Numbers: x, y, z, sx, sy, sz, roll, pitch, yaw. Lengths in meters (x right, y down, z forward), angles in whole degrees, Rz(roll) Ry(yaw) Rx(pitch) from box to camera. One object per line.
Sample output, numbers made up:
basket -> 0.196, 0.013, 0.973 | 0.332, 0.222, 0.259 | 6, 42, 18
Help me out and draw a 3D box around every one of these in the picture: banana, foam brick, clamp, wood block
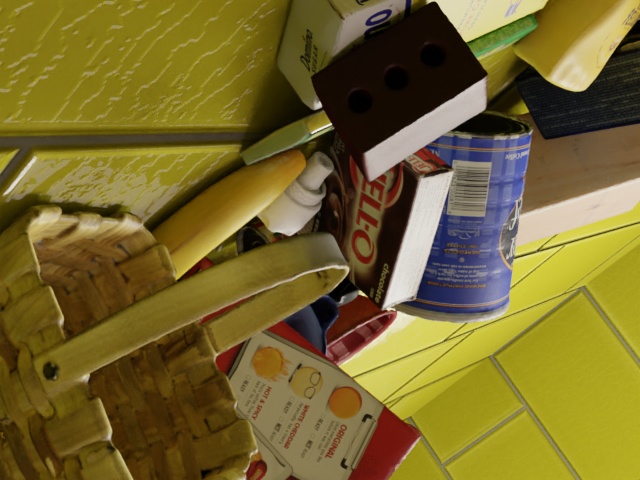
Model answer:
banana -> -0.093, 0.002, 0.728 | 0.198, 0.037, 0.069 | -40, 178, 23
foam brick -> 0.042, -0.077, 0.564 | 0.078, 0.053, 0.051 | -33, 165, 1
clamp -> -0.002, 0.047, 1.024 | 0.120, 0.039, 0.172 | -3, 162, -23
wood block -> 0.173, -0.050, 0.927 | 0.206, 0.090, 0.091 | -17, 161, -10

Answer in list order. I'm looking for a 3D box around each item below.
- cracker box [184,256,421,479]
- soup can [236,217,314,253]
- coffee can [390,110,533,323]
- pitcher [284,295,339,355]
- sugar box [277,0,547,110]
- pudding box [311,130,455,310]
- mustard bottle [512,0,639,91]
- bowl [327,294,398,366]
cracker box -> -0.058, 0.141, 0.814 | 0.164, 0.213, 0.072 | -51, 179, -4
soup can -> -0.006, 0.001, 0.837 | 0.102, 0.068, 0.069 | -26, 163, -27
coffee can -> 0.098, -0.022, 0.795 | 0.102, 0.103, 0.140 | -16, 117, -49
pitcher -> -0.066, 0.118, 0.976 | 0.243, 0.149, 0.145 | 80, 25, -77
sugar box -> 0.065, -0.140, 0.596 | 0.176, 0.048, 0.093 | -29, 165, -21
pudding box -> 0.040, -0.022, 0.746 | 0.039, 0.090, 0.114 | -15, 131, -33
mustard bottle -> 0.209, -0.187, 0.695 | 0.192, 0.058, 0.096 | -53, 161, 22
bowl -> 0.008, 0.107, 1.218 | 0.162, 0.055, 0.162 | -32, 165, -10
